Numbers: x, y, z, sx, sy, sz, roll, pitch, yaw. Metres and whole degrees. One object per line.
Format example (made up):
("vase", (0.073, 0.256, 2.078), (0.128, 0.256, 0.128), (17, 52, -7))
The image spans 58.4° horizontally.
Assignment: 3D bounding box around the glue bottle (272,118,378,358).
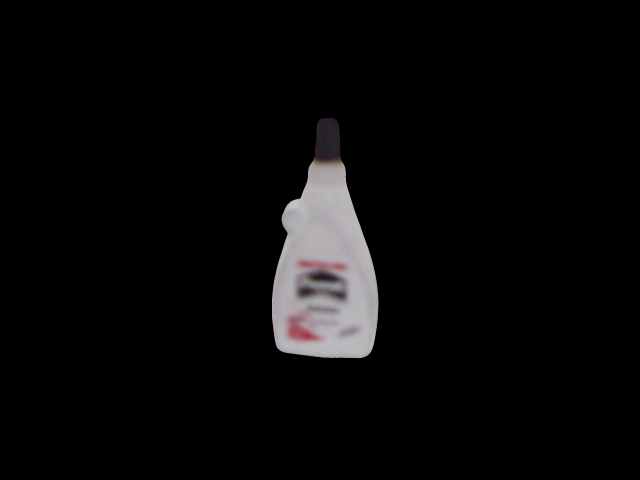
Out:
("glue bottle", (0.004, 0.001, 0.400), (0.078, 0.173, 0.037), (1, 23, 4))
